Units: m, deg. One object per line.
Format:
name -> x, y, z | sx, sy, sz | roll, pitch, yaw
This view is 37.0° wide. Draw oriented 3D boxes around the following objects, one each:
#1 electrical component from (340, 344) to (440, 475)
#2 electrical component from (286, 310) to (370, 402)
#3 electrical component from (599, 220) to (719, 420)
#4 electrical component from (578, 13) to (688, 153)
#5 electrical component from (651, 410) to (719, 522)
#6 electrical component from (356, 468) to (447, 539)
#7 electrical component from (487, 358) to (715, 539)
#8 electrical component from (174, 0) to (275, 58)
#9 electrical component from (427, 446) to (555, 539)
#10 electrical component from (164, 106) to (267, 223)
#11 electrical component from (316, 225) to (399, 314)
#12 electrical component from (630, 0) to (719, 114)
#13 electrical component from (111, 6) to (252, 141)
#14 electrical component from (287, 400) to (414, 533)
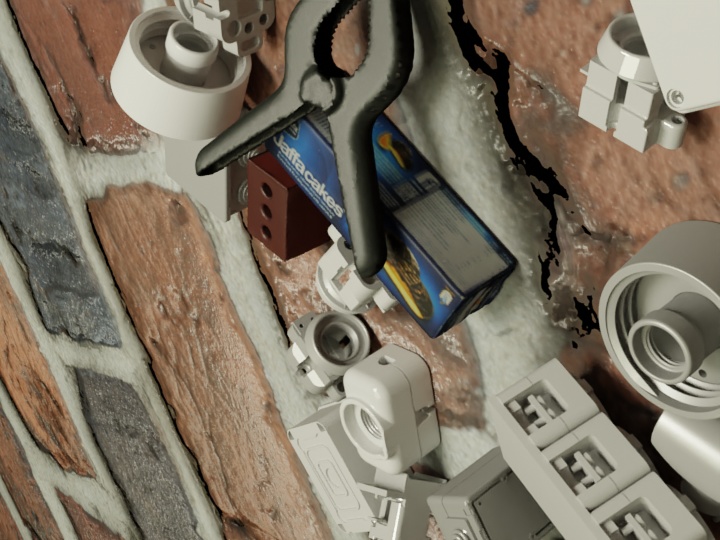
electrical component -> 0.024, 0.118, 0.892 | 0.054, 0.059, 0.095 | 20, 130, 45
electrical component -> -0.025, 0.068, 0.921 | 0.078, 0.058, 0.057 | 55, 150, 9
electrical component -> 0.186, 0.033, 0.607 | 0.108, 0.060, 0.108 | 33, 138, 35
electrical component -> 0.148, -0.102, 0.569 | 0.066, 0.048, 0.055 | 38, 149, 30
electrical component -> 0.217, 0.121, 0.649 | 0.077, 0.043, 0.079 | 36, 140, 33
electrical component -> 0.038, 0.204, 0.917 | 0.042, 0.081, 0.063 | 2, 79, 54
electrical component -> 0.154, 0.140, 0.691 | 0.150, 0.062, 0.089 | 53, 170, 38
electrical component -> -0.104, -0.208, 0.814 | 0.057, 0.058, 0.078 | 30, 137, 34
electrical component -> 0.097, 0.181, 0.807 | 0.061, 0.096, 0.061 | -17, 100, 57
electrical component -> -0.124, -0.104, 0.927 | 0.100, 0.048, 0.099 | 38, 141, 30
electrical component -> 0.000, 0.000, 0.835 | 0.078, 0.058, 0.057 | 55, 144, 8
electrical component -> 0.180, -0.137, 0.487 | 0.109, 0.056, 0.108 | -7, 109, 55
electrical component -> -0.138, -0.163, 0.853 | 0.108, 0.108, 0.060 | 49, 139, 16
electrical component -> -0.005, 0.175, 0.975 | 0.113, 0.057, 0.078 | 61, 147, -1
